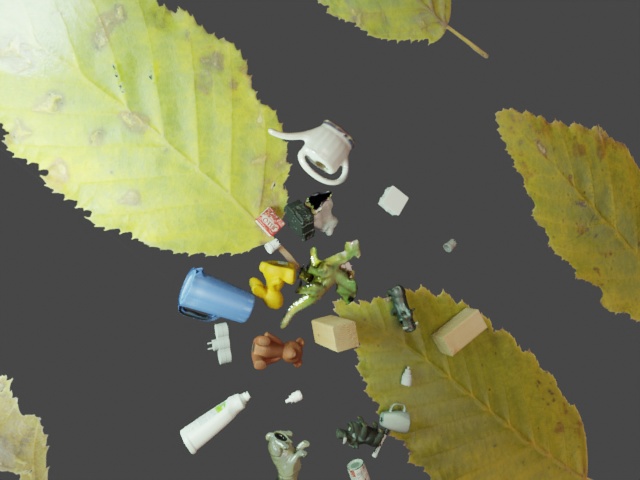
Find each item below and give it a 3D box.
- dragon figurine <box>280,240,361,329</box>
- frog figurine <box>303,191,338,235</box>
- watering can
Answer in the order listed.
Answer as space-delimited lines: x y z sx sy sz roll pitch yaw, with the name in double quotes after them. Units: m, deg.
0.031 0.173 1.915 0.242 0.408 0.123 22 6 -15 "dragon figurine"
0.006 -0.098 1.952 0.123 0.140 0.156 5 -37 22 "frog figurine"
-0.010 -0.365 1.949 0.345 0.227 0.103 40 -17 -14 "watering can"
